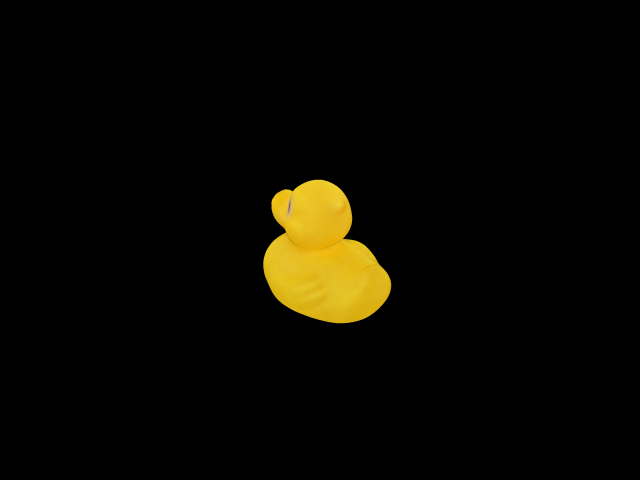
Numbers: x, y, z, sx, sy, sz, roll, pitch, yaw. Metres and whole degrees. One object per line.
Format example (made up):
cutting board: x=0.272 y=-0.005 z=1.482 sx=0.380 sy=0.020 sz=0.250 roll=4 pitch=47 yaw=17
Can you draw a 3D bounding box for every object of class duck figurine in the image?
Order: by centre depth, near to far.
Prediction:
duck figurine: x=0.004 y=0.001 z=0.400 sx=0.104 sy=0.086 sz=0.078 roll=29 pitch=46 yaw=33
